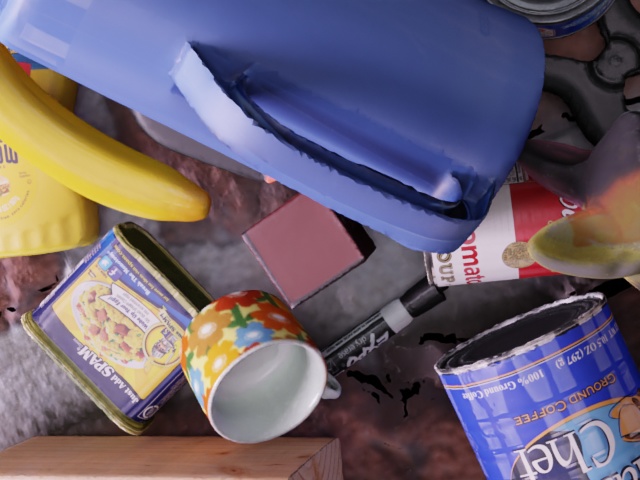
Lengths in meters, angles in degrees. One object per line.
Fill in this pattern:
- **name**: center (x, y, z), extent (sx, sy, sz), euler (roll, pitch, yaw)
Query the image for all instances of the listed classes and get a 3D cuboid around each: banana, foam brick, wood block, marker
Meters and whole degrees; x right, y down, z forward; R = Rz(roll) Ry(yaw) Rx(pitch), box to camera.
- **banana**: center (-0.149, -0.069, 0.595), extent (0.197, 0.037, 0.070), euler (45, 136, -17)
- **foam brick**: center (-0.004, 0.001, 0.616), extent (0.051, 0.078, 0.053), euler (-35, 91, 9)
- **wood block**: center (-0.095, 0.167, 0.620), extent (0.206, 0.090, 0.091), euler (-4, 94, 19)
- **marker**: center (0.027, 0.060, 0.645), extent (0.121, 0.020, 0.020), euler (-37, 89, 10)

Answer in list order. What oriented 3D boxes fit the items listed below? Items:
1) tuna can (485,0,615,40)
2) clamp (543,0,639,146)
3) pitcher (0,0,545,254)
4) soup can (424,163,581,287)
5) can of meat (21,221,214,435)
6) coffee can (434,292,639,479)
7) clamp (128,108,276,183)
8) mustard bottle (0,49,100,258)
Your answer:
- **tuna can**: center (0.122, -0.154, 0.576), extent (0.086, 0.033, 0.086), euler (-1, 88, 14)
- **clamp**: center (0.166, -0.109, 0.601), extent (0.171, 0.039, 0.120), euler (33, 102, 6)
- **pitcher**: center (-0.023, -0.090, 0.506), extent (0.242, 0.149, 0.145), euler (22, 81, -21)
- **soup can**: center (0.110, -0.011, 0.602), extent (0.102, 0.068, 0.068), euler (-6, 94, 9)
- **can of meat**: center (-0.114, 0.051, 0.648), extent (0.102, 0.057, 0.084), euler (45, 97, 2)
- **coffee can**: center (0.138, 0.113, 0.590), extent (0.103, 0.102, 0.140), euler (-25, 90, 10)
- **clamp**: center (-0.080, -0.125, 0.594), extent (0.165, 0.036, 0.210), euler (-43, 97, 17)
- **mustard bottle**: center (-0.194, -0.085, 0.648), extent (0.096, 0.058, 0.191), euler (-7, 93, 8)
